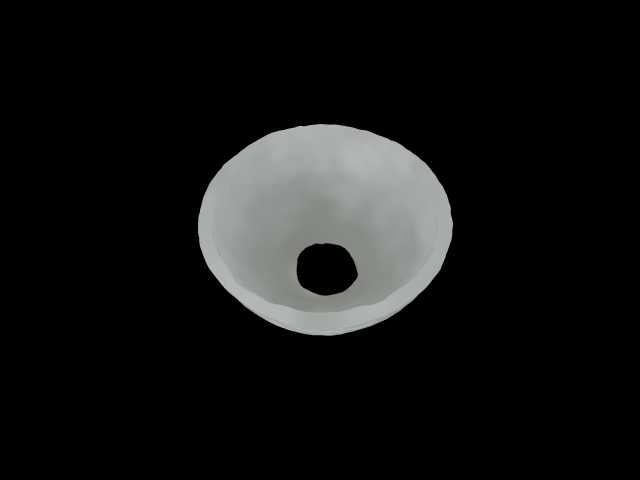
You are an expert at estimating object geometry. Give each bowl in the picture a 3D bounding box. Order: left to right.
[{"bbox_3d":[0.004,0.001,0.400,0.167,0.075,0.167,0,54,0],"label":"bowl"}]
